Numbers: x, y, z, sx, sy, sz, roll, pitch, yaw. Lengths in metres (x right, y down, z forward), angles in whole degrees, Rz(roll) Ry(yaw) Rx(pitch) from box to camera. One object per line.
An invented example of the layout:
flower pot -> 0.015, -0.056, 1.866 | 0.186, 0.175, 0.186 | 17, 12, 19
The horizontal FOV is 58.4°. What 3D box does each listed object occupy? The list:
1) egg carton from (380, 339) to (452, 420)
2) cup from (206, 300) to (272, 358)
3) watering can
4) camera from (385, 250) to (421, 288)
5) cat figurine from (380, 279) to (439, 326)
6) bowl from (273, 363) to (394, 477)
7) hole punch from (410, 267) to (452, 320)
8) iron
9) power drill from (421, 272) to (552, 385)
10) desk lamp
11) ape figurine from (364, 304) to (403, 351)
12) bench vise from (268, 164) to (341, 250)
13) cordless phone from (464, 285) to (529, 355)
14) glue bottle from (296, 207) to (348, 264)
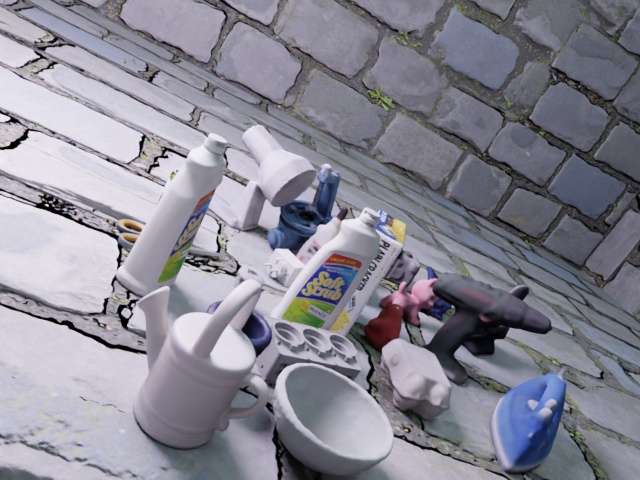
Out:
egg carton -> 0.161, 0.235, 0.985 | 0.107, 0.069, 0.150 | 25, 19, -18
cup -> -0.131, 0.138, 0.739 | 0.118, 0.095, 0.091 | 15, 24, -40
watering can -> -0.128, 0.121, 0.630 | 0.173, 0.194, 0.101 | 27, 18, -11
camera -> 0.184, 0.034, 1.503 | 0.143, 0.100, 0.136 | 25, 19, -16
cat figurine -> 0.215, 0.125, 1.284 | 0.128, 0.117, 0.067 | 17, 22, -35
bowl -> 0.005, 0.238, 0.723 | 0.168, 0.074, 0.167 | 28, 18, -10
hole punch -> 0.288, 0.130, 1.429 | 0.101, 0.091, 0.109 | 30, 18, -2
iron -> 0.392, 0.312, 1.028 | 0.118, 0.141, 0.259 | 37, 19, 18
power drill -> 0.306, 0.178, 1.139 | 0.229, 0.208, 0.076 | 35, 18, 13
desk lamp -> -0.134, -0.126, 1.244 | 0.203, 0.213, 0.118 | 37, 19, 19
ape figurine -> 0.128, 0.161, 1.094 | 0.078, 0.092, 0.076 | 20, 21, -29
bench vise -> -0.006, -0.071, 1.289 | 0.121, 0.219, 0.208 | 36, 19, 16
cordless phone -> 0.405, 0.174, 1.346 | 0.148, 0.185, 0.094 | 7, 29, -51
glue bottle -> 0.011, 0.004, 1.193 | 0.078, 0.173, 0.037 | 40, 20, 28
